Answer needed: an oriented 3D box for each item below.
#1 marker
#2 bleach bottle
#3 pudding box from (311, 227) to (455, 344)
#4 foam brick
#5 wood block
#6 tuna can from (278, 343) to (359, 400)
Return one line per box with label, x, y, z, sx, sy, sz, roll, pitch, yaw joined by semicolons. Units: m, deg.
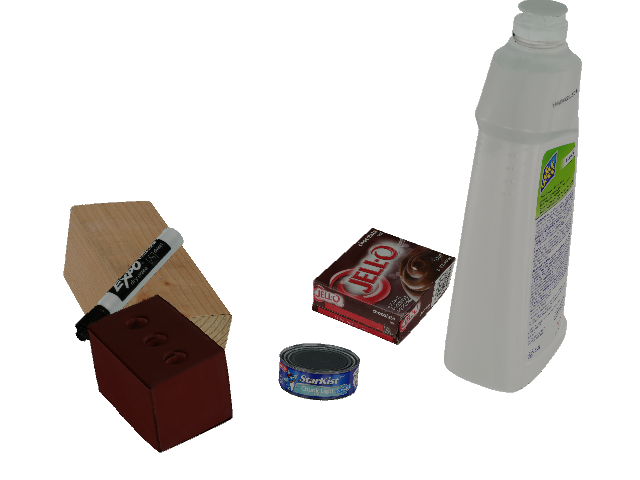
marker;-0.149;0.034;0.833;0.020;0.020;0.121;0;39;41
bleach bottle;0.129;-0.030;0.678;0.068;0.251;0.102;18;35;26
pudding box;0.058;0.039;0.967;0.090;0.039;0.113;21;34;23
foam brick;-0.097;0.079;0.641;0.052;0.051;0.078;-24;38;-32
wood block;-0.176;0.052;1.051;0.090;0.091;0.206;-5;35;-32
tuna can;-0.002;0.140;1.137;0.086;0.034;0.086;4;14;-1
